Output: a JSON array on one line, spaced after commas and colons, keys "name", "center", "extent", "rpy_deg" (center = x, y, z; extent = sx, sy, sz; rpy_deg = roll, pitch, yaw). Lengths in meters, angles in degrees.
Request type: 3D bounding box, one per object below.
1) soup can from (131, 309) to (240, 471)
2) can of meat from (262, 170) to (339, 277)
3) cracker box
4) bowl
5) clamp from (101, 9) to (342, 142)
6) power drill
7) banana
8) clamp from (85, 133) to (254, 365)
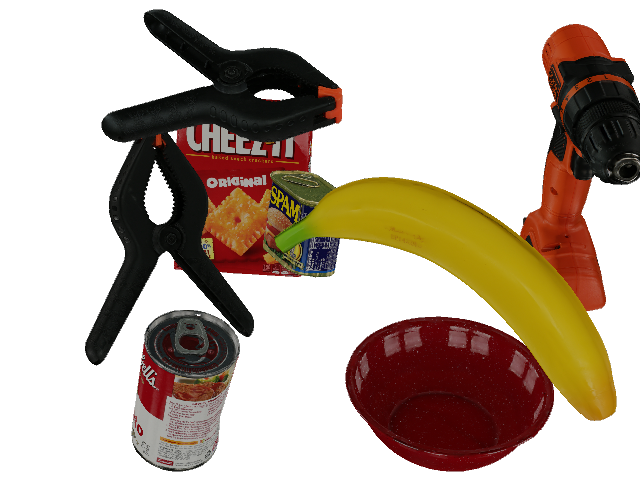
[{"name": "soup can", "center": [-0.100, 0.110, 0.781], "extent": [0.068, 0.102, 0.068], "rpy_deg": [9, 36, -7]}, {"name": "can of meat", "center": [-0.018, -0.018, 1.112], "extent": [0.057, 0.084, 0.102], "rpy_deg": [-2, 22, -28]}, {"name": "cracker box", "center": [-0.096, -0.065, 1.321], "extent": [0.164, 0.214, 0.072], "rpy_deg": [4, 21, 1]}, {"name": "bowl", "center": [0.099, 0.130, 0.842], "extent": [0.162, 0.055, 0.162], "rpy_deg": [1, 35, -1]}, {"name": "clamp", "center": [-0.068, -0.120, 0.784], "extent": [0.171, 0.120, 0.039], "rpy_deg": [4, -26, -1]}, {"name": "power drill", "center": [0.191, -0.041, 0.778], "extent": [0.057, 0.188, 0.184], "rpy_deg": [2, 36, 0]}, {"name": "banana", "center": [0.076, 0.018, 0.557], "extent": [0.198, 0.070, 0.037], "rpy_deg": [29, 18, 12]}, {"name": "clamp", "center": [-0.133, 0.003, 0.962], "extent": [0.164, 0.210, 0.036], "rpy_deg": [1, -1, -35]}]
